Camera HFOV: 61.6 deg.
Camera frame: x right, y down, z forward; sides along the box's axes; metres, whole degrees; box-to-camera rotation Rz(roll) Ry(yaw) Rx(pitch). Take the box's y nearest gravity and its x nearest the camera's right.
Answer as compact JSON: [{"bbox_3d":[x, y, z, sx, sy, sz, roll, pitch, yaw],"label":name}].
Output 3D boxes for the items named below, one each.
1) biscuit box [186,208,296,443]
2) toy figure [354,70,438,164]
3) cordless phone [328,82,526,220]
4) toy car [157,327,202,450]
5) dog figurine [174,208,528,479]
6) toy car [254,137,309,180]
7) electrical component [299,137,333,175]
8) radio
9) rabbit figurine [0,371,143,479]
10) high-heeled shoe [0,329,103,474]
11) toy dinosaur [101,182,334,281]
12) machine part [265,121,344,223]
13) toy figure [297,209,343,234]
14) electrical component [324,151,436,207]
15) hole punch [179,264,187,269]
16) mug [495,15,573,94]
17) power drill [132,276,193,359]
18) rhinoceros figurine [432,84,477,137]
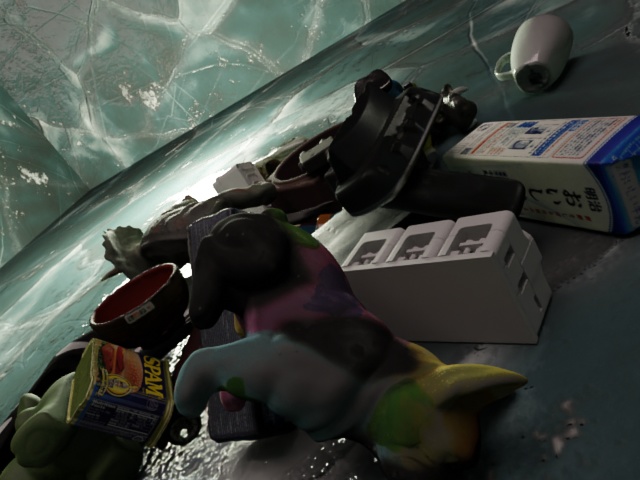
[{"bbox_3d":[-0.072,0.077,0.493,0.063,0.059,0.202,-19,72,32],"label":"biscuit box"},{"bbox_3d":[0.108,-0.159,0.735,0.082,0.180,0.089,-3,58,33],"label":"toy figure"},{"bbox_3d":[0.114,-0.083,0.530,0.184,0.088,0.146,13,57,26],"label":"cordless phone"},{"bbox_3d":[-0.125,0.125,0.581,0.089,0.053,0.202,12,78,59],"label":"toy car"},{"bbox_3d":[0.025,0.071,0.377,0.219,0.108,0.191,1,71,12],"label":"dog figurine"},{"bbox_3d":[-0.096,-0.138,1.087,0.202,0.073,0.056,-27,23,15],"label":"toy car"},{"bbox_3d":[-0.001,-0.121,0.774,0.063,0.021,0.094,-32,25,5],"label":"electrical component"},{"bbox_3d":[0.040,0.022,0.593,0.229,0.073,0.131,-37,22,-11],"label":"radio"},{"bbox_3d":[-0.292,0.225,0.573,0.170,0.121,0.159,-51,36,5],"label":"rabbit figurine"},{"bbox_3d":[-0.340,0.206,0.694,0.248,0.086,0.145,-56,8,-9],"label":"high-heeled shoe"},{"bbox_3d":[-0.187,-0.005,0.808,0.405,0.131,0.192,-15,15,41],"label":"toy dinosaur"},{"bbox_3d":[0.021,-0.114,0.870,0.202,0.087,0.201,-5,37,52],"label":"machine part"},{"bbox_3d":[-0.002,-0.004,0.716,0.154,0.064,0.058,-22,-8,19],"label":"toy figure"},{"bbox_3d":[0.075,-0.083,0.694,0.134,0.114,0.058,-14,28,39],"label":"electrical component"},{"bbox_3d":[-0.330,0.035,1.044,0.142,0.092,0.116,-48,23,-22],"label":"hole punch"},{"bbox_3d":[0.310,-0.265,0.792,0.110,0.080,0.107,-7,42,37],"label":"mug"},{"bbox_3d":[-0.178,0.112,0.695,0.207,0.086,0.232,-50,26,-24],"label":"power drill"},{"bbox_3d":[0.176,-0.199,0.859,0.112,0.073,0.190,-27,20,-10],"label":"rhinoceros figurine"}]
